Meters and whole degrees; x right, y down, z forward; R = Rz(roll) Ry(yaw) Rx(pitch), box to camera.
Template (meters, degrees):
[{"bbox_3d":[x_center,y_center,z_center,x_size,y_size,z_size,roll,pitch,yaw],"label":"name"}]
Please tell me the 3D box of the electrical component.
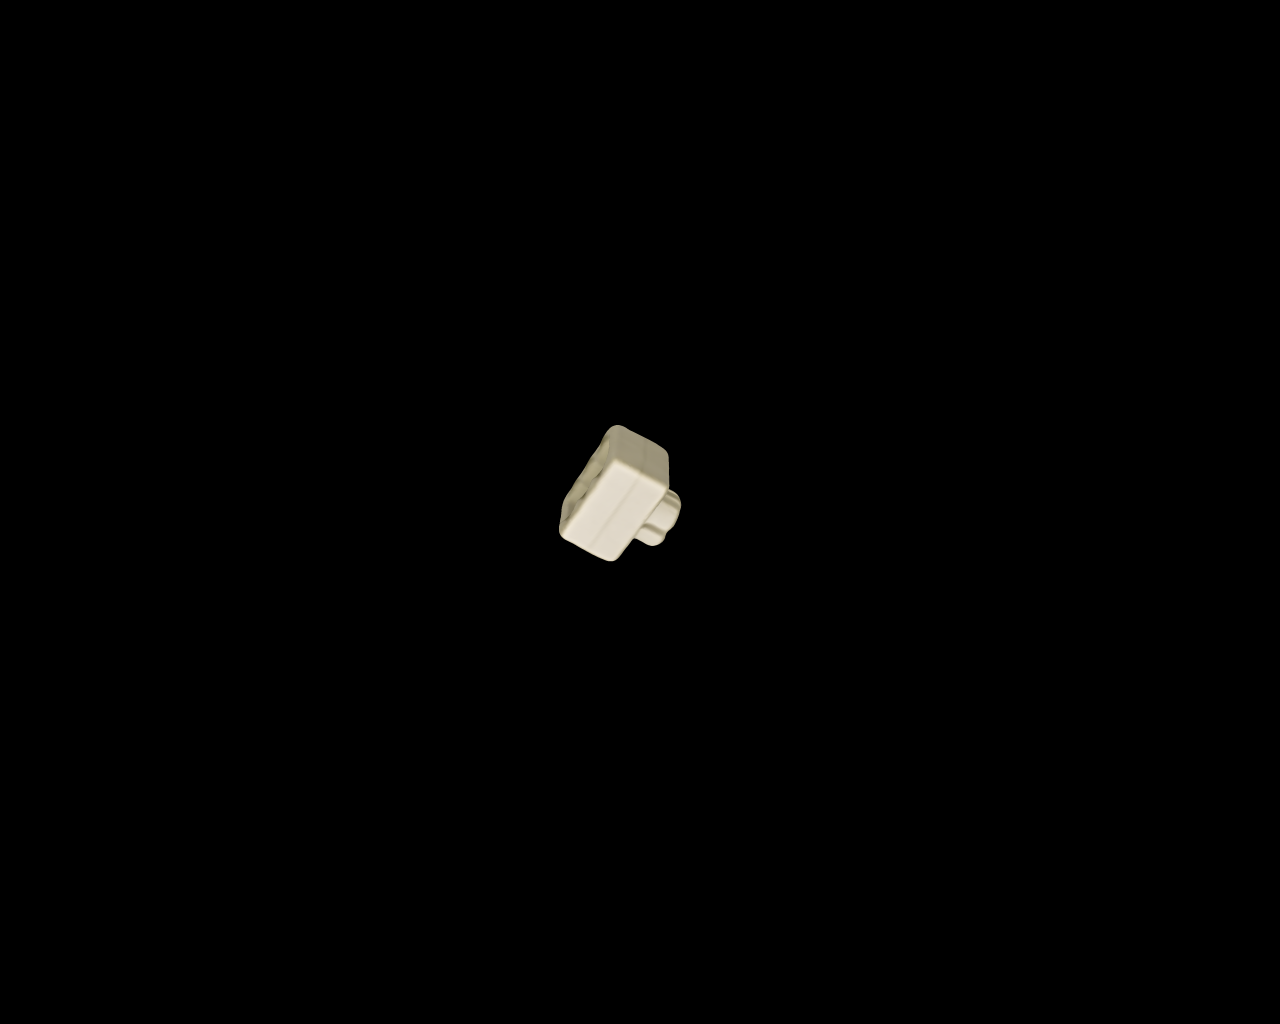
[{"bbox_3d":[0.001,-0.003,0.650,0.077,0.065,0.047,28,28,-16],"label":"electrical component"}]
